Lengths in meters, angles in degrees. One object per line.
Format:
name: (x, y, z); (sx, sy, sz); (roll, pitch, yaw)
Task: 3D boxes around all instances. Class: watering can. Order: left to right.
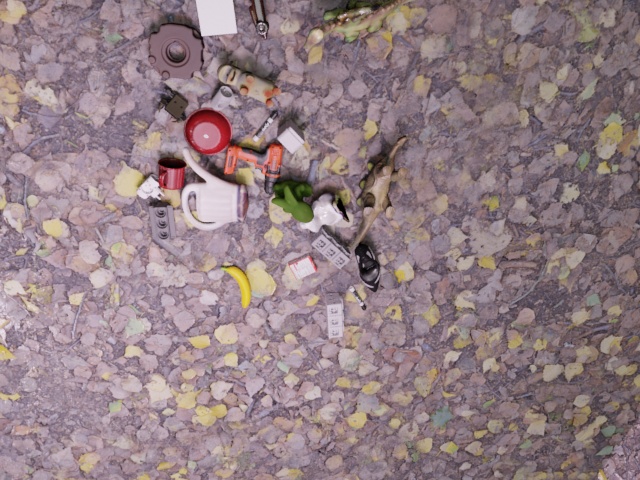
watering can: (-0.351, -0.158, 1.721); (0.224, 0.106, 0.339); (1, 134, -7)

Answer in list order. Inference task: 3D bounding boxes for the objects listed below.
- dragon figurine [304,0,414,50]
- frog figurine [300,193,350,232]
dragon figurine: (0.137, -0.660, 1.514); (0.409, 0.247, 0.120); (-23, 110, 6)
frog figurine: (0.006, -0.091, 1.811); (0.158, 0.125, 0.136); (-21, 158, 20)
